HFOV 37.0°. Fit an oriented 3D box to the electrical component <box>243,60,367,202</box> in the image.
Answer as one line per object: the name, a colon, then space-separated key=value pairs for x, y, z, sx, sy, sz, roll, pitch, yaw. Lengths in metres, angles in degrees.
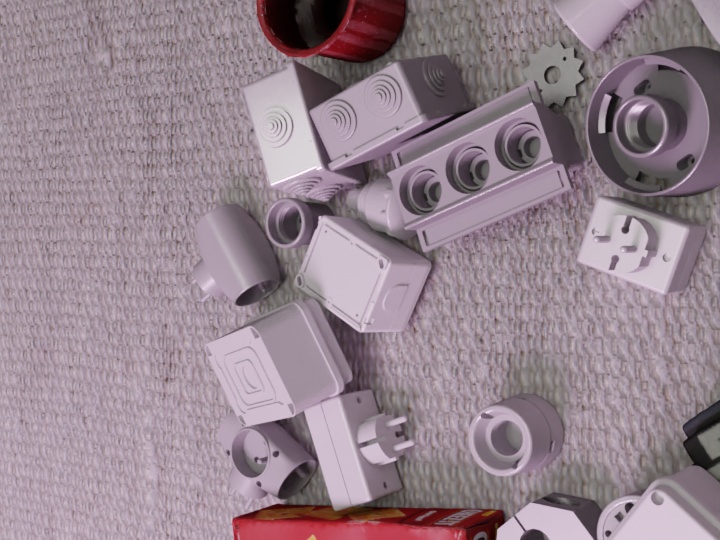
electrical component: x=-0.043 y=-0.105 z=0.833 sx=0.048 sy=0.100 sz=0.099 roll=-20 pitch=80 yaw=20

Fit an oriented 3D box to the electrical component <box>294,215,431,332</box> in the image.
electrical component: x=0.000 y=0.000 z=0.832 sx=0.096 sy=0.061 sz=0.061 roll=34 pitch=110 yaw=37

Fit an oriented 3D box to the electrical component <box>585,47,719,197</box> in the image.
electrical component: x=0.200 y=-0.096 z=0.701 sx=0.099 sy=0.064 sz=0.099 roll=11 pitch=106 yaw=45

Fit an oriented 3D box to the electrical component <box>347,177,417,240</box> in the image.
electrical component: x=0.018 y=-0.050 z=0.825 sx=0.062 sy=0.048 sz=0.048 roll=13 pitch=98 yaw=40

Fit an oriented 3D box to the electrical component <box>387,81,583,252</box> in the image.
electrical component: x=0.090 y=-0.071 z=0.763 sx=0.121 sy=0.063 sz=0.078 roll=-24 pitch=78 yaw=32

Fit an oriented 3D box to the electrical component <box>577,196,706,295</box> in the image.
electrical component: x=0.176 y=-0.017 z=0.697 sx=0.066 sy=0.077 sz=0.047 roll=24 pitch=104 yaw=32

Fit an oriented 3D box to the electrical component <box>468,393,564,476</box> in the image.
electrical component: x=0.109 y=0.118 z=0.763 sx=0.055 sy=0.047 sz=0.055 roll=1 pitch=92 yaw=34

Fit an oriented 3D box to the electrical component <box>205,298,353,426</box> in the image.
electrical component: x=-0.065 y=0.073 z=0.844 sx=0.113 sy=0.057 sz=0.078 roll=-23 pitch=93 yaw=59

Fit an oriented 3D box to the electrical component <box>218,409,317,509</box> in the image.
electrical component: x=-0.086 y=0.164 z=0.900 sx=0.077 sy=0.044 sz=0.079 roll=39 pitch=112 yaw=28

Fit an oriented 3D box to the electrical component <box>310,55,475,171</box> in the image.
electrical component: x=0.023 y=-0.117 z=0.788 sx=0.100 sy=0.100 sz=0.048 roll=-24 pitch=90 yaw=32

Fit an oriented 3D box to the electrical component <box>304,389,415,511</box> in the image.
electrical component: x=0.009 y=0.134 z=0.832 sx=0.076 sy=0.047 sz=0.083 roll=-24 pitch=77 yaw=32

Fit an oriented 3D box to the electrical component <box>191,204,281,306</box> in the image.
electrical component: x=-0.115 y=-0.003 z=0.917 sx=0.079 sy=0.043 sz=0.077 roll=-39 pitch=70 yaw=29

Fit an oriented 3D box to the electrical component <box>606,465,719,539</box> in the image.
electrical component: x=0.185 y=0.182 z=0.640 sx=0.078 sy=0.057 sz=0.113 roll=44 pitch=118 yaw=27

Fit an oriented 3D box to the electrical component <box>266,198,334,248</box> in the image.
electrical component: x=-0.047 y=-0.038 z=0.868 sx=0.040 sy=0.046 sz=0.040 roll=1 pitch=92 yaw=34

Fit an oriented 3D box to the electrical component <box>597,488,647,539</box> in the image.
electrical component: x=0.191 y=0.171 z=0.708 sx=0.055 sy=0.047 sz=0.055 roll=1 pitch=91 yaw=34

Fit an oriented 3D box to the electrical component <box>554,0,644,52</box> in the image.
electrical component: x=0.169 y=-0.184 z=0.721 sx=0.065 sy=0.044 sz=0.044 roll=-41 pitch=69 yaw=23
